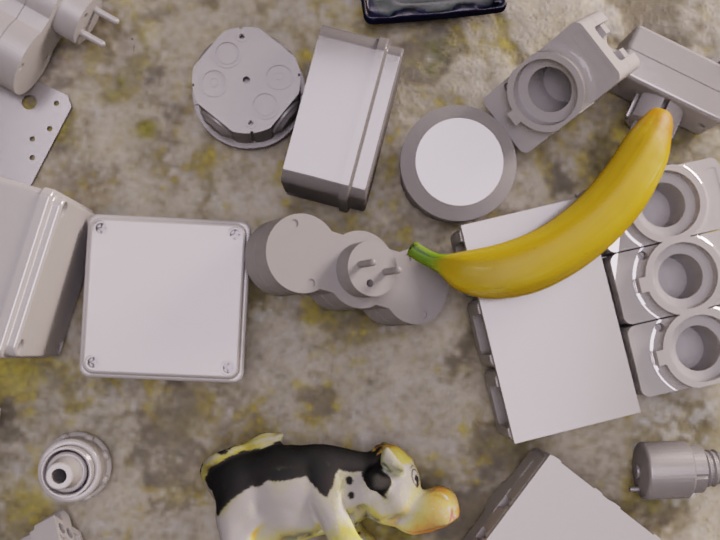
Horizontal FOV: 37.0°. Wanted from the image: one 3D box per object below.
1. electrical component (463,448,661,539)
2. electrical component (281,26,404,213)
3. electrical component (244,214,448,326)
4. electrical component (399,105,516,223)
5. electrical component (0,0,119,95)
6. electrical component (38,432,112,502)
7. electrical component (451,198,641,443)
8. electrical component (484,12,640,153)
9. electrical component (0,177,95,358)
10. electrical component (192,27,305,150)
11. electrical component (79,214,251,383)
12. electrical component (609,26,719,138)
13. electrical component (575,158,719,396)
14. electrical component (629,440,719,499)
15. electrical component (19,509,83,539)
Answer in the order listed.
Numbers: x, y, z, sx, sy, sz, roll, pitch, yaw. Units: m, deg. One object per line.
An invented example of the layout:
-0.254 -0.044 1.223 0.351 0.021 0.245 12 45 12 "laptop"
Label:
0.156 0.203 0.737 0.150 0.061 0.089 38 85 0 "electrical component"
-0.011 -0.101 0.741 0.057 0.078 0.113 15 86 1 "electrical component"
0.000 0.000 0.712 0.138 0.074 0.052 16 78 -26 "electrical component"
0.066 -0.072 0.756 0.080 0.051 0.080 0 86 -3 "electrical component"
-0.205 -0.182 0.748 0.074 0.052 0.138 29 83 -1 "electrical component"
-0.196 0.135 0.724 0.048 0.062 0.048 0 86 -3 "electrical component"
0.126 0.034 0.747 0.089 0.061 0.150 -13 87 -4 "electrical component"
0.137 -0.128 0.738 0.089 0.056 0.050 -38 88 37 "electrical component"
-0.223 0.000 0.709 0.056 0.108 0.108 16 86 1 "electrical component"
-0.078 -0.127 0.753 0.080 0.051 0.080 0 86 -3 "electrical component"
-0.131 0.020 0.738 0.109 0.056 0.108 3 86 -3 "electrical component"
0.214 -0.118 0.768 0.083 0.047 0.075 26 85 -1 "electrical component"
0.217 0.006 0.753 0.089 0.061 0.150 -13 87 -4 "electrical component"
0.228 0.140 0.756 0.078 0.040 0.040 -1 86 -4 "electrical component"
-0.217 0.202 0.724 0.055 0.048 0.066 -28 54 2 "electrical component"
